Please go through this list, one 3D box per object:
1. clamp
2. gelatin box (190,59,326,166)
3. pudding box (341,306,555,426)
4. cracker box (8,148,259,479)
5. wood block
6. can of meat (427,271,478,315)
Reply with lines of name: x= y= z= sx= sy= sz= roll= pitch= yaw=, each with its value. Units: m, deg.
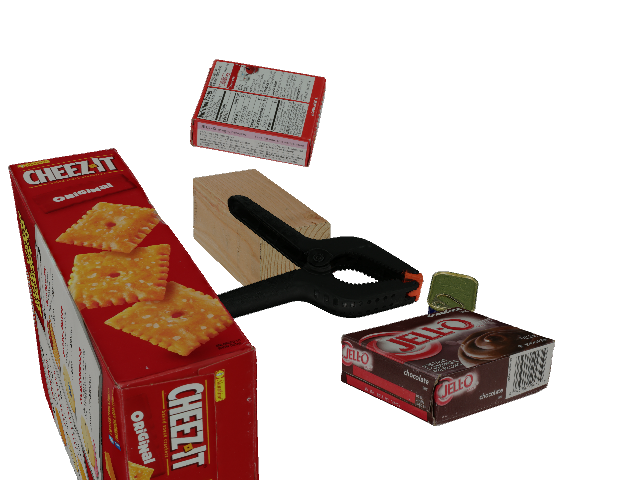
clamp: x=-0.011 y=0.035 z=1.011 sx=0.210 sy=0.036 sz=0.164 roll=14 pitch=45 yaw=6
gelatin box: x=-0.045 y=-0.094 z=0.785 sx=0.089 sy=0.073 sz=0.030 roll=10 pitch=-43 yaw=2
pudding box: x=0.083 y=0.079 z=0.702 sx=0.113 sy=0.039 sz=0.090 roll=-7 pitch=18 yaw=-39
cracker box: x=-0.100 y=0.070 z=0.566 sx=0.072 sy=0.164 sz=0.214 roll=-13 pitch=34 yaw=-22
wood block: x=-0.076 y=-0.010 z=1.301 sx=0.090 sy=0.090 sz=0.206 roll=-10 pitch=26 yaw=-26
can of meat: x=0.155 y=0.098 z=1.297 sx=0.057 sy=0.084 sz=0.102 roll=10 pitch=24 yaw=7
